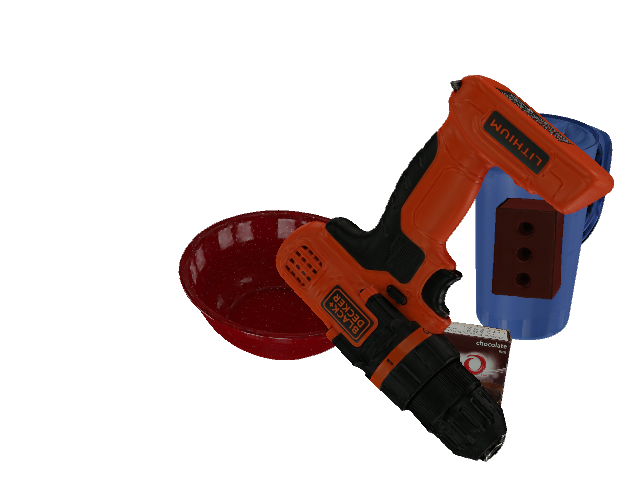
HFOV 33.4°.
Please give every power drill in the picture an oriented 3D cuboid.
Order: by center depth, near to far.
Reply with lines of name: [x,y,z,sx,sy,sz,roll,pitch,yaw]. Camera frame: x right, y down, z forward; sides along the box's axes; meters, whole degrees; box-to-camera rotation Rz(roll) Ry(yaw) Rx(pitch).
power drill: [0.083,0.012,0.633,0.184,0.188,0.057,45,18,17]

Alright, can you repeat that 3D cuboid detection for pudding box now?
pudding box: [0.146,0.135,1.165,0.113,0.090,0.039,6,23,4]

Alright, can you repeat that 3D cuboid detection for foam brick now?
foam brick: [0.177,0.006,0.907,0.053,0.078,0.051,5,15,20]

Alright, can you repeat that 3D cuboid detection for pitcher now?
pitcher: [0.245,-0.017,1.209,0.149,0.243,0.144,6,27,14]

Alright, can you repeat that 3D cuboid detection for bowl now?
bowl: [-0.029,0.043,0.833,0.162,0.055,0.162,3,36,-2]
